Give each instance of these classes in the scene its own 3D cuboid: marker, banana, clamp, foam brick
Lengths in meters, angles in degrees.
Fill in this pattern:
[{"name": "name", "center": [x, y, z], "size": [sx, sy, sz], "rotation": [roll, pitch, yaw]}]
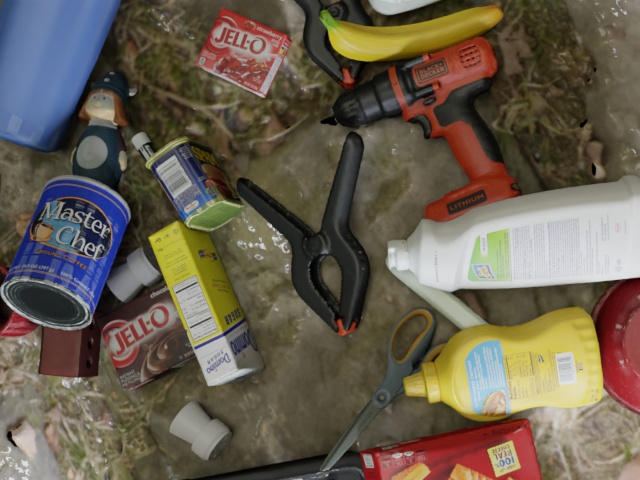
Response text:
[{"name": "marker", "center": [-0.179, -0.072, 1.230], "size": [0.020, 0.020, 0.121], "rotation": [-37, 76, 10]}, {"name": "banana", "center": [0.094, -0.218, 1.134], "size": [0.197, 0.070, 0.037], "rotation": [-5, 73, -9]}, {"name": "clamp", "center": [-0.008, 0.001, 1.157], "size": [0.165, 0.036, 0.210], "rotation": [-12, 89, 32]}, {"name": "foam brick", "center": [-0.285, 0.117, 1.225], "size": [0.051, 0.053, 0.078], "rotation": [2, 86, 16]}, {"name": "clamp", "center": [0.005, -0.251, 1.182], "size": [0.120, 0.039, 0.171], "rotation": [-4, 81, 12]}]

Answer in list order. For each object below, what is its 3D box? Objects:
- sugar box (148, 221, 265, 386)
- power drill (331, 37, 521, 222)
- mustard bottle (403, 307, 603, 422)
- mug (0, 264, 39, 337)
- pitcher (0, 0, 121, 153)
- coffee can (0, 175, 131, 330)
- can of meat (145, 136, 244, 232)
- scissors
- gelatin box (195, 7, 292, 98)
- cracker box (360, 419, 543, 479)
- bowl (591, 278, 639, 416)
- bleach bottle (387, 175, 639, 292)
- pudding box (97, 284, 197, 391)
[{"name": "sugar box", "center": [-0.121, 0.069, 1.161], "size": [0.048, 0.093, 0.176], "rotation": [-29, 78, 12]}, {"name": "power drill", "center": [0.119, -0.103, 1.126], "size": [0.185, 0.057, 0.188], "rotation": [-21, 80, 15]}, {"name": "mustard bottle", "center": [0.178, 0.129, 1.058], "size": [0.191, 0.058, 0.096], "rotation": [-11, 105, 1]}, {"name": "mug", "center": [-0.360, 0.068, 1.235], "size": [0.117, 0.081, 0.093], "rotation": [-18, 80, 14]}, {"name": "pitcher", "center": [-0.321, -0.233, 1.240], "size": [0.145, 0.149, 0.243], "rotation": [21, 94, 2]}, {"name": "coffee can", "center": [-0.279, 0.014, 1.178], "size": [0.103, 0.103, 0.140], "rotation": [3, 55, 16]}, {"name": "can of meat", "center": [-0.135, -0.059, 1.174], "size": [0.057, 0.102, 0.084], "rotation": [-34, 79, 10]}, {"name": "scissors", "center": [0.084, 0.165, 1.097], "size": [0.096, 0.016, 0.201], "rotation": [24, 70, 6]}, {"name": "gelatin box", "center": [-0.087, -0.214, 1.211], "size": [0.089, 0.030, 0.073], "rotation": [27, 92, 16]}, {"name": "cracker box", "center": [0.143, 0.295, 1.042], "size": [0.164, 0.072, 0.214], "rotation": [-9, 80, -12]}, {"name": "bowl", "center": [0.343, 0.100, 1.043], "size": [0.162, 0.055, 0.162], "rotation": [-2, 84, 16]}, {"name": "bleach bottle", "center": [0.192, -0.002, 1.059], "size": [0.251, 0.068, 0.102], "rotation": [-5, 109, 5]}, {"name": "pudding box", "center": [-0.185, 0.107, 1.203], "size": [0.113, 0.039, 0.090], "rotation": [-27, 78, 12]}]
